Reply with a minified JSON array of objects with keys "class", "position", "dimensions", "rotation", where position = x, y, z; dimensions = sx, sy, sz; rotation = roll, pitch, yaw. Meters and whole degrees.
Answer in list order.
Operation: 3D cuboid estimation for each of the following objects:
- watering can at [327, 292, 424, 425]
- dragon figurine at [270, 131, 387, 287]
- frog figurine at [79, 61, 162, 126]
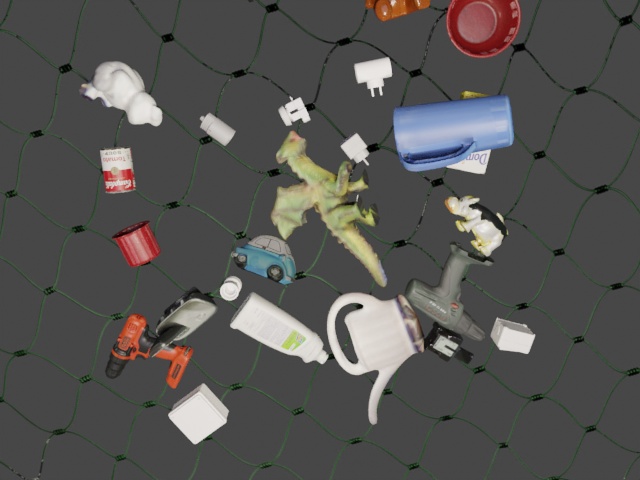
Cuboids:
[{"class":"watering can","position":[0.153,0.275,1.271],"dimensions":[0.224,0.105,0.345],"rotation":[-21,101,4]},{"class":"dragon figurine","position":[0.004,-0.061,1.218],"dimensions":[0.242,0.124,0.407],"rotation":[-10,101,20]},{"class":"frog figurine","position":[-0.412,-0.319,1.122],"dimensions":[0.160,0.135,0.124],"rotation":[18,75,15]}]
